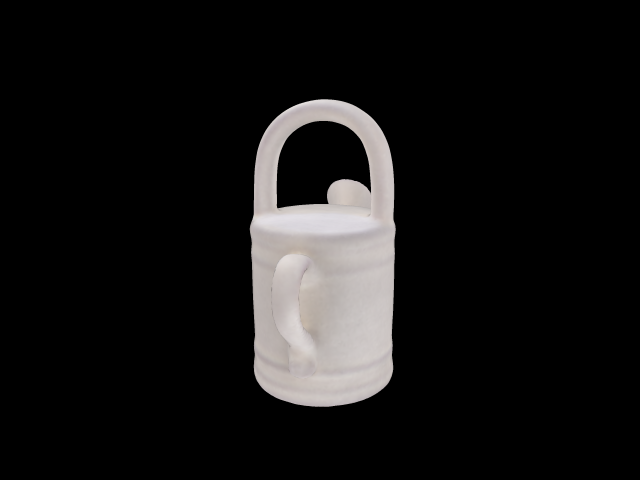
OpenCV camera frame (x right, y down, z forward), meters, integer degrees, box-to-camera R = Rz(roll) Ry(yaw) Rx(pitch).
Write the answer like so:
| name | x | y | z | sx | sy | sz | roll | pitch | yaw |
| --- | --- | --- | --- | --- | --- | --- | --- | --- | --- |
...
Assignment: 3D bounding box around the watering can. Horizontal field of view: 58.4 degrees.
| name | x | y | z | sx | sy | sz | roll | pitch | yaw |
| --- | --- | --- | --- | --- | --- | --- | --- | --- | --- |
| watering can | 0.001 | 0.001 | 0.400 | 0.101 | 0.194 | 0.172 | -2 | 15 | -7 |
